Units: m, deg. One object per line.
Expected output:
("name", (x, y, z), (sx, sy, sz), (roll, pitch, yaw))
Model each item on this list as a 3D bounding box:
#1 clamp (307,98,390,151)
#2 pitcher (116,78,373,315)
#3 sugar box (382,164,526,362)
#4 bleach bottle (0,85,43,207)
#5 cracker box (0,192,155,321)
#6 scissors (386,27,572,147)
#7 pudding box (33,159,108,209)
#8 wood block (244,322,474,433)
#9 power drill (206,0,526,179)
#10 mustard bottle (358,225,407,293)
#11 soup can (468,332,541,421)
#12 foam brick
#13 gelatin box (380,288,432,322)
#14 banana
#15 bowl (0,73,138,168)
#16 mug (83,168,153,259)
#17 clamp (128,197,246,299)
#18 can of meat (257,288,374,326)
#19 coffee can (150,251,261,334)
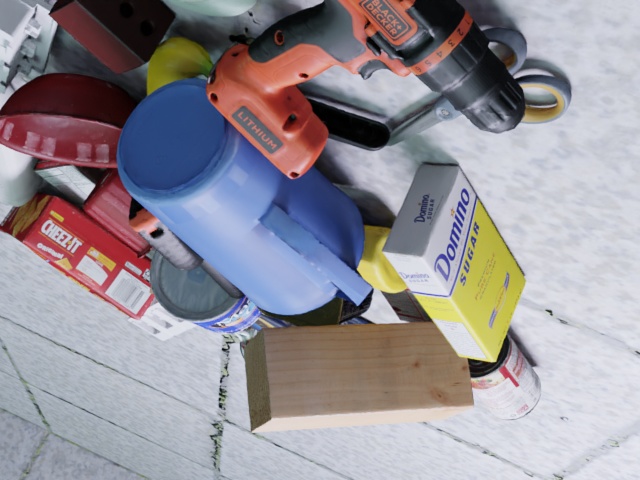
("clamp", (-0.036, -0.119, 0.866), (0.172, 0.039, 0.120), (9, 149, 35))
("pitcher", (-0.056, -0.029, 0.890), (0.149, 0.145, 0.242), (-10, 156, 20))
("sugar box", (0.122, 0.023, 0.930), (0.048, 0.093, 0.176), (7, 151, 34))
("bleach bottle", (-0.352, -0.128, 1.137), (0.102, 0.068, 0.251), (26, 154, 0))
("cracker box", (-0.289, 0.012, 1.288), (0.164, 0.072, 0.214), (38, 170, -22))
("scissors", (0.115, -0.093, 0.795), (0.096, 0.016, 0.202), (28, 156, -3))
("pudding box", (-0.253, -0.063, 1.199), (0.090, 0.039, 0.113), (0, 144, 47))
("wood block", (0.036, 0.136, 1.062), (0.205, 0.090, 0.091), (-1, 162, -16))
("power drill", (0.025, -0.114, 0.735), (0.184, 0.057, 0.188), (45, 134, -16))
("mustard bottle", (-0.007, 0.002, 1.054), (0.192, 0.058, 0.096), (14, 172, 28))
("soup can", (0.188, 0.140, 1.133), (0.069, 0.068, 0.102), (6, 150, 38))
("foam brick", (-0.166, -0.180, 0.856), (0.078, 0.053, 0.051), (40, 153, -30))
("gelatin box", (0.106, 0.057, 1.094), (0.073, 0.030, 0.089), (9, 152, 32))
("banana", (-0.125, -0.127, 0.918), (0.069, 0.037, 0.198), (69, 161, 8))
("bowl", (-0.229, -0.116, 1.007), (0.162, 0.055, 0.162), (5, 168, 1))
("mug", (-0.187, -0.048, 1.117), (0.081, 0.093, 0.117), (38, 123, -15))
("clamp", (-0.122, -0.008, 0.983), (0.164, 0.036, 0.210), (61, -172, -2))
("can of meat", (-0.004, 0.053, 1.118), (0.102, 0.057, 0.083), (14, -167, 26))
("coffee can", (-0.116, 0.045, 1.155), (0.103, 0.103, 0.140), (21, 173, 10))
